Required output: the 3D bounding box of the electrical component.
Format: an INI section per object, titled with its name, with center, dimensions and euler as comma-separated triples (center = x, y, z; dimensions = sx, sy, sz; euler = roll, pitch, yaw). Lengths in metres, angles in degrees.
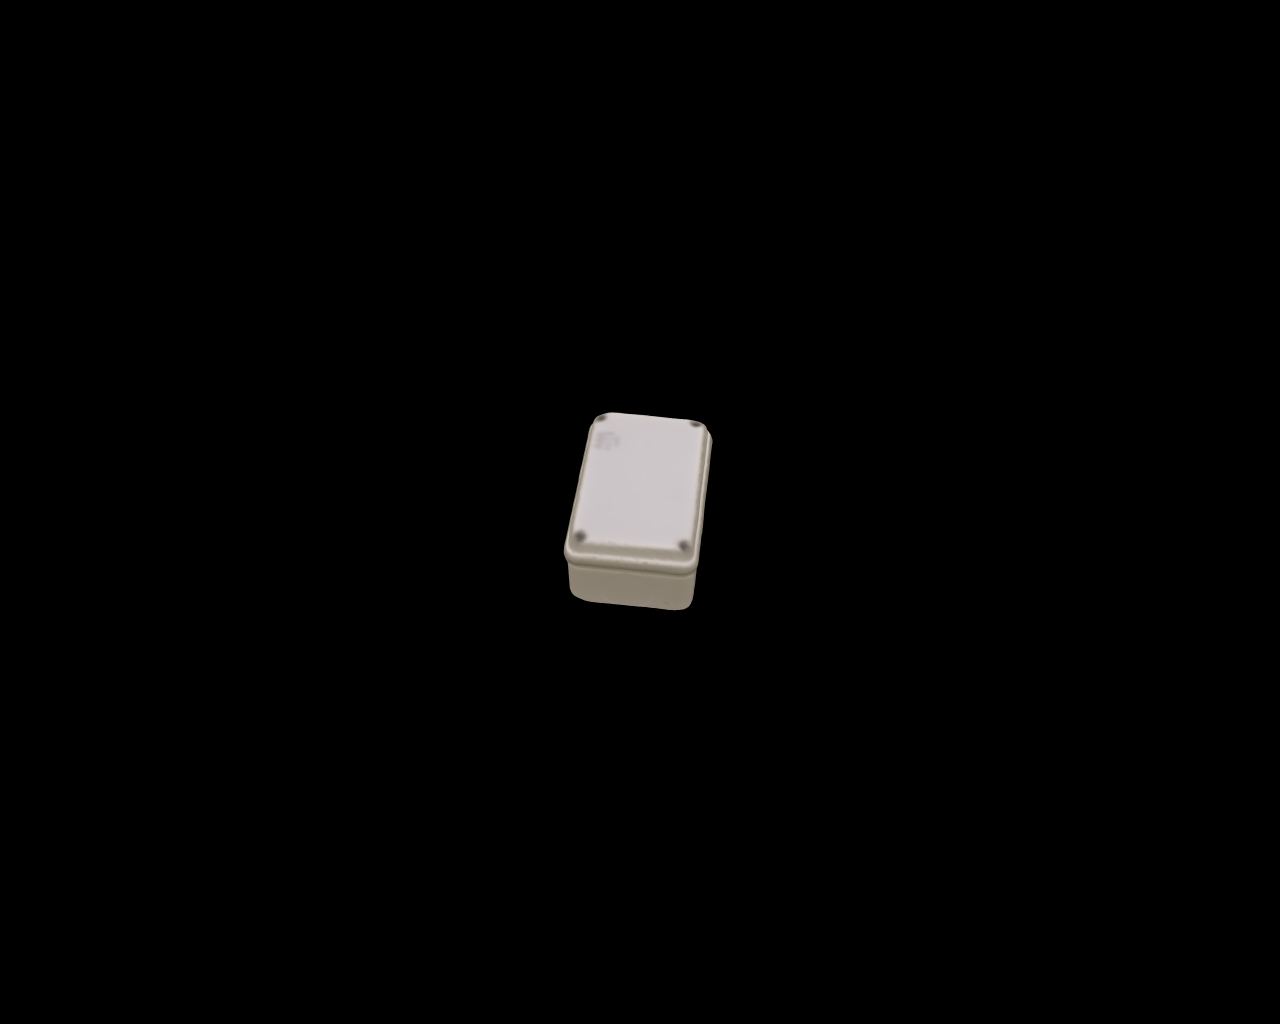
[electrical component]
center = 0.001, -0.003, 0.650
dimensions = 0.078, 0.113, 0.057
euler = 5, -39, 5
